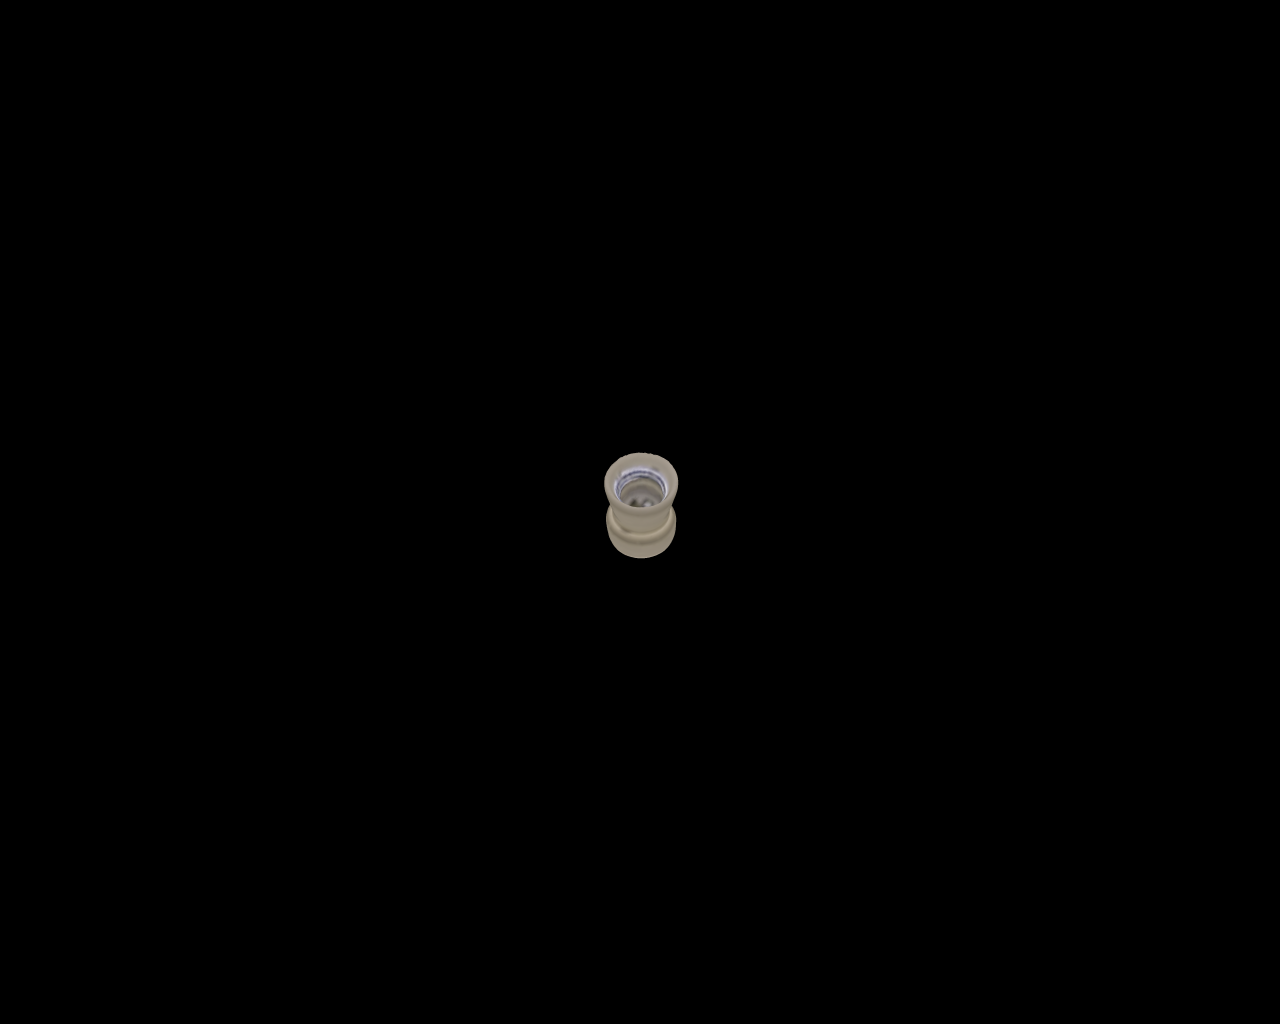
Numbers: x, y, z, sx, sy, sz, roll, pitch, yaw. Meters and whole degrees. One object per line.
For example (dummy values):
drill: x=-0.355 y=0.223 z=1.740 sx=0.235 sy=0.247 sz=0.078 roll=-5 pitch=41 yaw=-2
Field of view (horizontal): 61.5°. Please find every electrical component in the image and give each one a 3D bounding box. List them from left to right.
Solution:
electrical component: x=0.001 y=-0.003 z=0.650 sx=0.045 sy=0.045 sz=0.055 roll=0 pitch=-37 yaw=0
